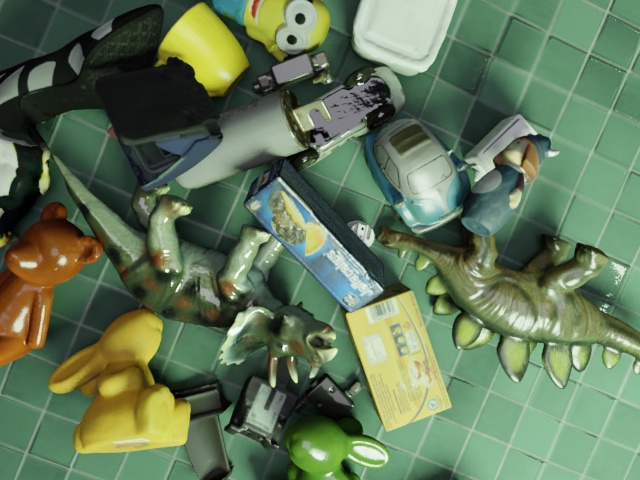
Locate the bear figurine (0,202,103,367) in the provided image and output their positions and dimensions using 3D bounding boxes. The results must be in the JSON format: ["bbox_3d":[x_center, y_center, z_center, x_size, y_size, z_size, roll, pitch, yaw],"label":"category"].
[{"bbox_3d":[-0.360,0.055,0.638,0.120,0.132,0.195,43,109,17],"label":"bear figurine"}]

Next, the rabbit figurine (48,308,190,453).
[{"bbox_3d":[-0.244,0.174,0.680,0.162,0.121,0.173,-10,66,13],"label":"rabbit figurine"}]

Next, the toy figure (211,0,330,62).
[{"bbox_3d":[-0.072,-0.304,0.681,0.180,0.082,0.089,29,56,2],"label":"toy figure"}]

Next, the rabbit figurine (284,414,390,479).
[{"bbox_3d":[0.010,0.293,0.681,0.159,0.121,0.170,-18,118,-27],"label":"rabbit figurine"}]

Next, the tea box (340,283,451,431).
[{"bbox_3d":[0.100,0.154,0.724,0.098,0.068,0.169,-18,95,-4],"label":"tea box"}]

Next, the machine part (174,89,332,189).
[{"bbox_3d":[-0.103,-0.121,0.660,0.243,0.079,0.079,-16,95,21],"label":"machine part"}]

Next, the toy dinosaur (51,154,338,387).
[{"bbox_3d":[-0.163,0.044,0.678,0.405,0.131,0.192,21,95,2],"label":"toy dinosaur"}]

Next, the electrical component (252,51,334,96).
[{"bbox_3d":[-0.035,-0.206,0.690,0.102,0.078,0.045,-22,99,-4],"label":"electrical component"}]

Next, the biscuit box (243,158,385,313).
[{"bbox_3d":[-0.001,-0.002,0.658,0.059,0.063,0.202,-36,111,21],"label":"biscuit box"}]

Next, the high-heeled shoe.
[{"bbox_3d":[-0.304,-0.217,0.656,0.249,0.086,0.145,-44,64,1],"label":"high-heeled shoe"}]

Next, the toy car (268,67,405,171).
[{"bbox_3d":[0.016,-0.157,0.708,0.202,0.056,0.073,-30,89,0],"label":"toy car"}]

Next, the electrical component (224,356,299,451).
[{"bbox_3d":[-0.071,0.210,0.718,0.075,0.047,0.119,24,60,-8],"label":"electrical component"}]

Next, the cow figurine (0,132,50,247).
[{"bbox_3d":[-0.400,-0.048,0.675,0.098,0.068,0.167,17,92,-11],"label":"cow figurine"}]

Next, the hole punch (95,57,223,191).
[{"bbox_3d":[-0.180,-0.131,0.616,0.116,0.092,0.142,-21,58,-22],"label":"hole punch"}]

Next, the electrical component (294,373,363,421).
[{"bbox_3d":[0.011,0.217,0.743,0.094,0.021,0.063,-41,95,-1],"label":"electrical component"}]

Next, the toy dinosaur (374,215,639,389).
[{"bbox_3d":[0.291,0.088,0.724,0.472,0.105,0.198,20,99,4],"label":"toy dinosaur"}]

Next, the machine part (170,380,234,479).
[{"bbox_3d":[-0.154,0.263,0.724,0.084,0.039,0.138,-12,92,-9],"label":"machine part"}]

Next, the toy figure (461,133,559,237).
[{"bbox_3d":[0.229,-0.074,0.648,0.064,0.057,0.154,29,75,33],"label":"toy figure"}]

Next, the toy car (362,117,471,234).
[{"bbox_3d":[0.120,-0.099,0.678,0.109,0.102,0.162,-28,68,-2],"label":"toy car"}]
